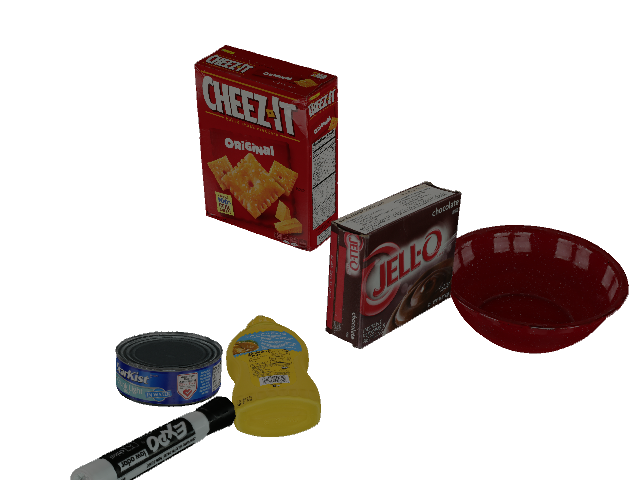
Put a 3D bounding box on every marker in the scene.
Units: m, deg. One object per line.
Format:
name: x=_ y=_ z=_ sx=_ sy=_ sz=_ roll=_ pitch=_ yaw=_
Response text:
marker: x=-0.086 y=0.111 z=0.580 sx=0.020 sy=0.020 sz=0.120 roll=0 pitch=12 yaw=33

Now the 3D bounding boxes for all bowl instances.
bowl: x=0.180 y=0.049 z=0.927 sx=0.162 sy=0.055 sz=0.162 roll=1 pitch=32 yaw=-1

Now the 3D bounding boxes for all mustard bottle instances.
mustard bottle: x=-0.060 y=0.145 z=1.232 sx=0.096 sy=0.058 sz=0.191 roll=-5 pitch=30 yaw=-7

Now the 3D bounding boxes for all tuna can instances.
tuna can: x=-0.122 y=0.103 z=0.861 sx=0.086 sy=0.034 sz=0.086 roll=3 pitch=14 yaw=-1

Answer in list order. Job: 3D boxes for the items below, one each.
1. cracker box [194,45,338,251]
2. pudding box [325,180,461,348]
cracker box: x=-0.064 y=-0.108 z=1.278 sx=0.164 sy=0.214 sz=0.072 roll=20 pitch=40 yaw=27
pudding box: x=0.053 y=0.015 z=0.775 sx=0.039 sy=0.090 sz=0.113 roll=23 pitch=33 yaw=34
